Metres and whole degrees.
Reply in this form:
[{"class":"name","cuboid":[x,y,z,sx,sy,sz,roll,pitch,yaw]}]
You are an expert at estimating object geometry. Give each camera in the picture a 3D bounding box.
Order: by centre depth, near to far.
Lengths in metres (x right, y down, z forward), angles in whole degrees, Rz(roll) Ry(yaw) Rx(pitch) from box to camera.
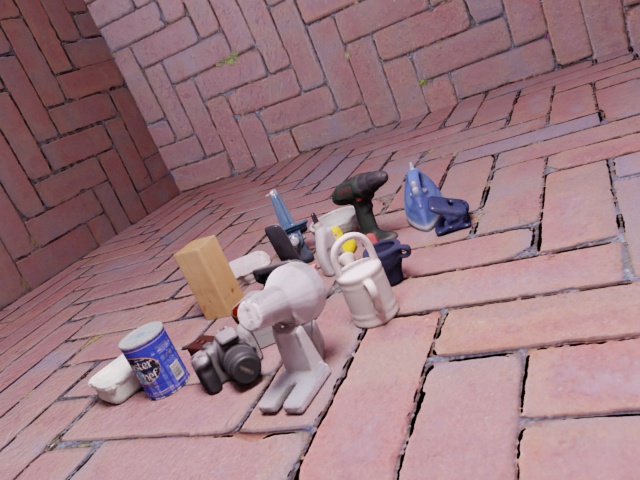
[{"class":"camera","cuboid":[-0.185,0.245,1.170,0.143,0.101,0.136,-28,18,-17]}]

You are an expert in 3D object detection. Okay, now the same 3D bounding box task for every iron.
[{"class":"iron","cuboid":[0.282,-0.131,1.627,0.118,0.142,0.258,-19,18,13]}]

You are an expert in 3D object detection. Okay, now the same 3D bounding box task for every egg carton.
[{"class":"egg carton","cuboid":[-0.216,0.089,1.724,0.150,0.069,0.107,-24,17,-2]}]

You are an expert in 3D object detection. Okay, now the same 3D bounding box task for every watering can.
[{"class":"watering can","cuboid":[0.080,0.074,1.184,0.101,0.194,0.172,-32,20,-27]}]

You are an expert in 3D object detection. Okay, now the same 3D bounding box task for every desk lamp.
[{"class":"desk lamp","cuboid":[-0.060,0.169,1.047,0.117,0.214,0.204,-12,21,32]}]

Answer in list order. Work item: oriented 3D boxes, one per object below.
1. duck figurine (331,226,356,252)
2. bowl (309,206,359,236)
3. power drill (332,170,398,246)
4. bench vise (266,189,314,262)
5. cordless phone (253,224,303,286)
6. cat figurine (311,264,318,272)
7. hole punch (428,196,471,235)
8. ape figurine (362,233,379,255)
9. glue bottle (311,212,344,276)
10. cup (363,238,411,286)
[{"class":"duck figurine","cuboid":[0.053,0.002,1.616,0.077,0.086,0.105,-10,22,37]},{"class":"bowl","cuboid":[0.055,-0.037,1.748,0.167,0.075,0.167,-21,17,7]},{"class":"power drill","cuboid":[0.134,-0.088,1.575,0.076,0.209,0.228,-35,21,-32]},{"class":"bench vise","cuboid":[-0.084,-0.045,1.704,0.122,0.220,0.206,-29,18,-19]},{"class":"cordless phone","cuboid":[-0.122,0.046,1.538,0.147,0.185,0.094,-16,19,23]},{"class":"cat figurine","cuboid":[-0.045,0.113,1.356,0.128,0.118,0.067,-28,18,-16]},{"class":"hole punch","cuboid":[0.336,-0.077,1.486,0.101,0.091,0.109,-18,18,16]},{"class":"ape figurine","cuboid":[0.138,0.024,1.432,0.077,0.092,0.076,-13,20,29]},{"class":"glue bottle","cuboid":[0.014,0.005,1.508,0.078,0.173,0.037,-35,21,-34]},{"class":"cup","cuboid":[0.165,0.054,1.306,0.117,0.095,0.092,-10,22,36]}]
